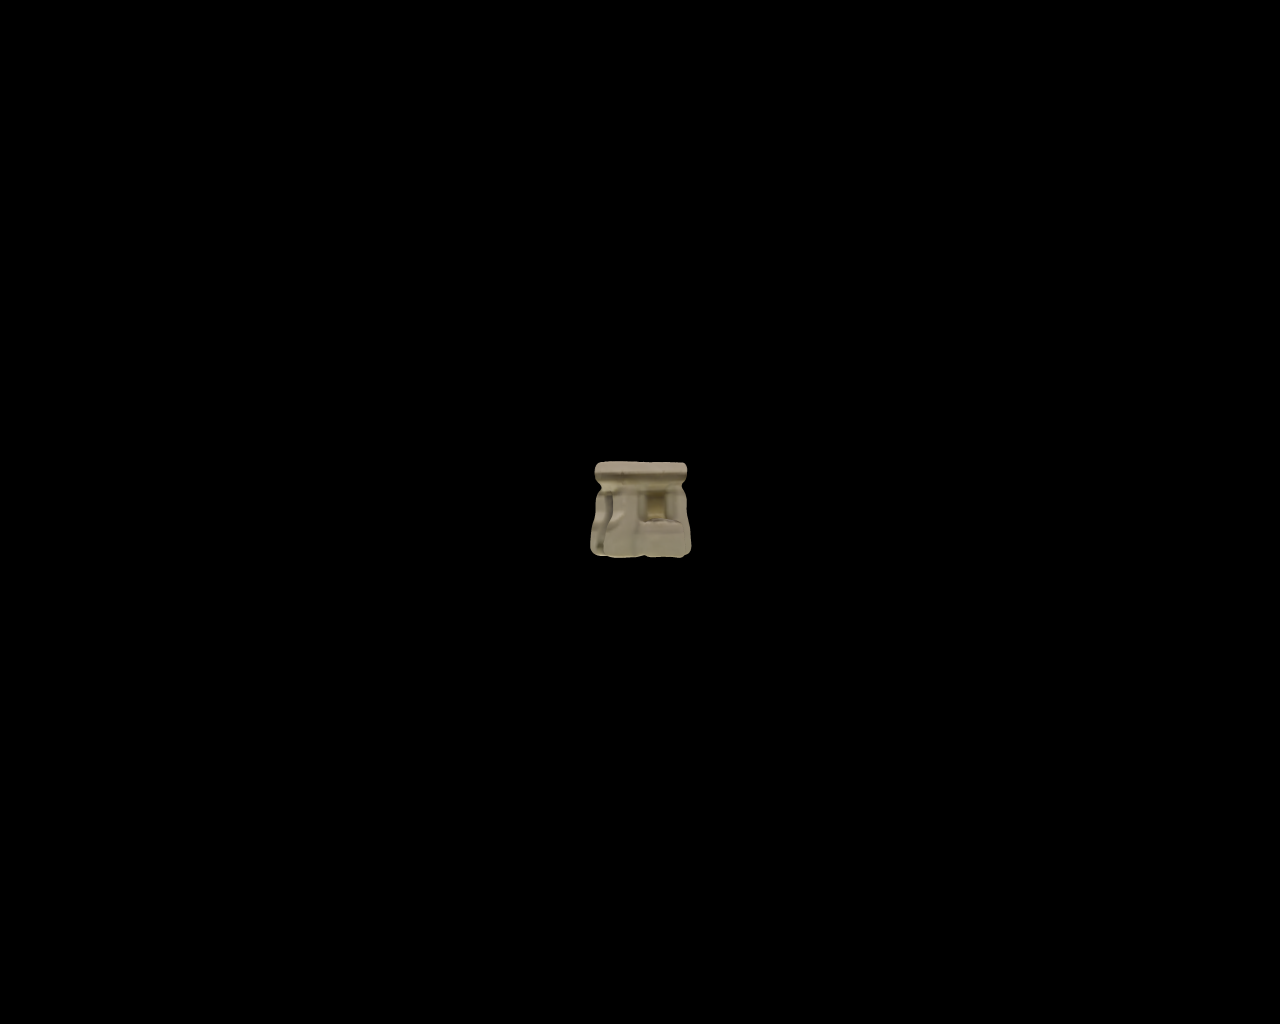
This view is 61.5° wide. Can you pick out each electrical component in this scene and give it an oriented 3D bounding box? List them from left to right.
[{"bbox_3d":[0.001,-0.003,0.650,0.058,0.057,0.078,0,0,-24],"label":"electrical component"}]
